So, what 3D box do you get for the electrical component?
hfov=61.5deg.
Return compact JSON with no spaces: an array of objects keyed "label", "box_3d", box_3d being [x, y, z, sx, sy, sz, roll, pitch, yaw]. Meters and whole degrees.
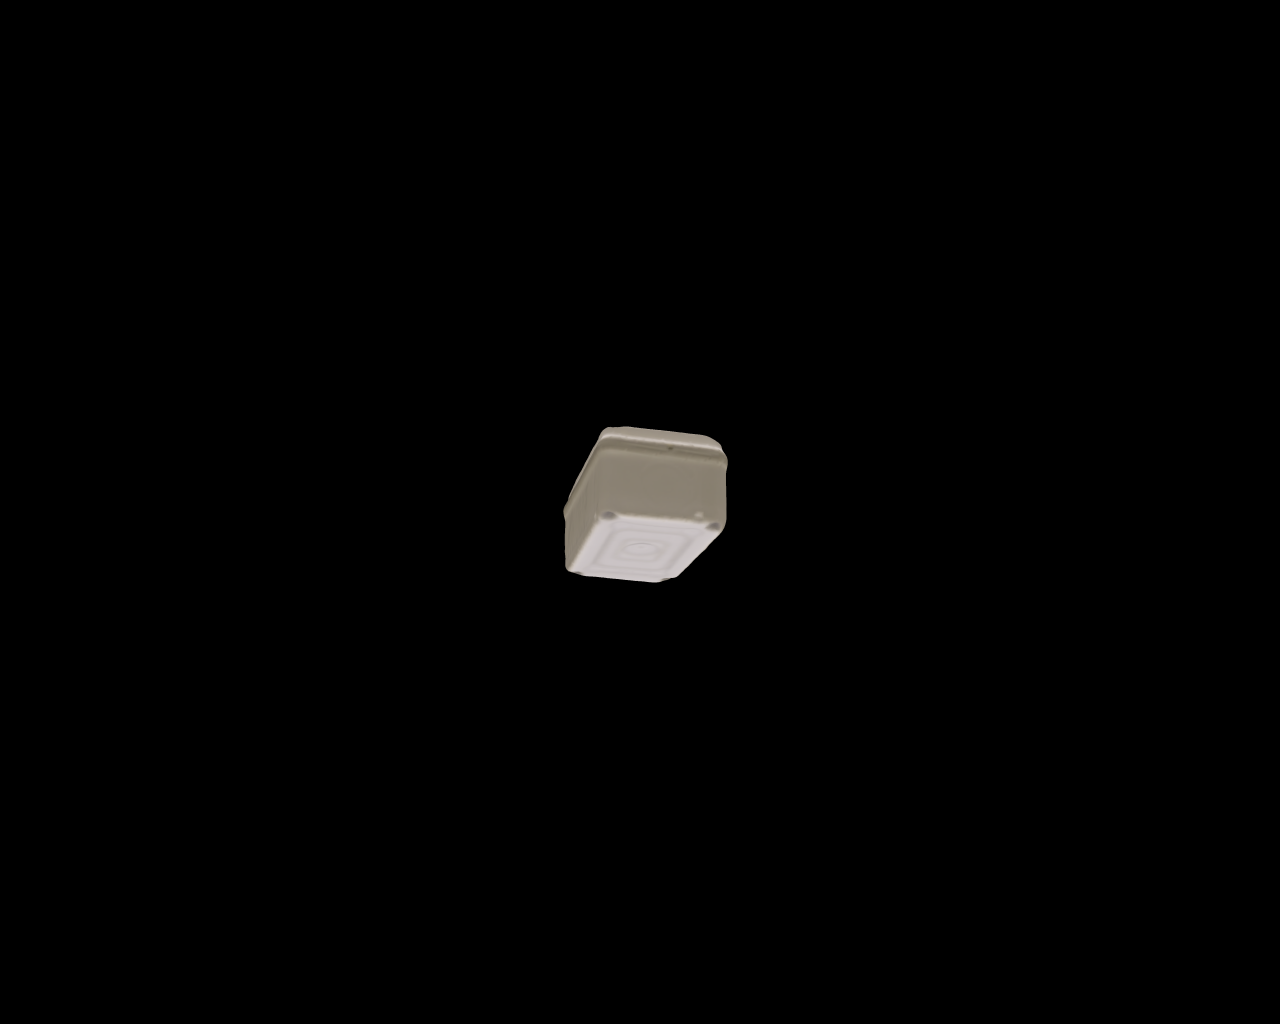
[{"label":"electrical component","box_3d":[0.001,-0.003,0.650,0.078,0.057,0.113,6,-23,-14]}]
